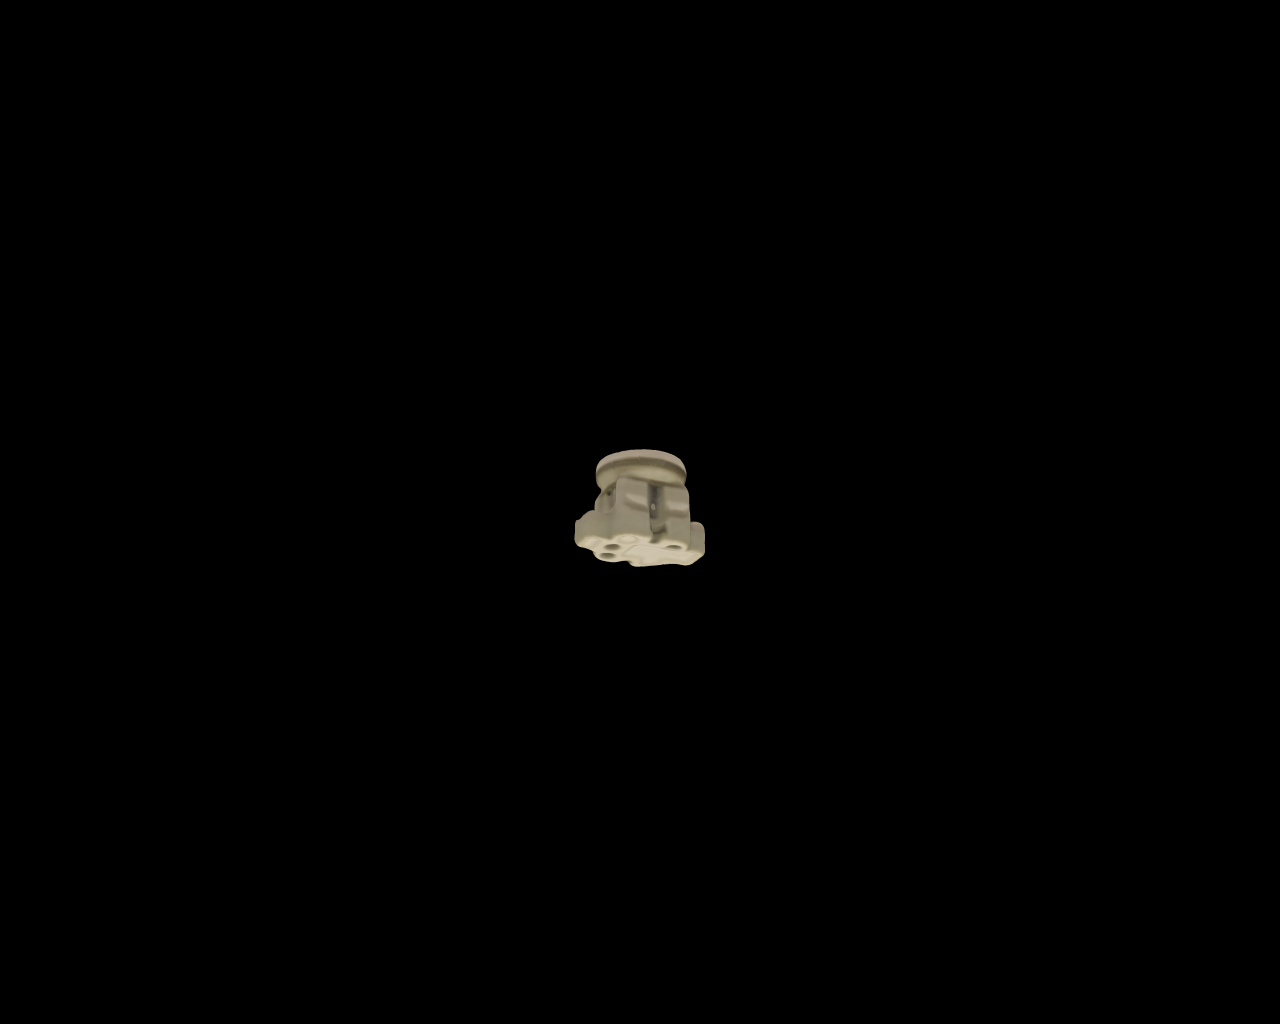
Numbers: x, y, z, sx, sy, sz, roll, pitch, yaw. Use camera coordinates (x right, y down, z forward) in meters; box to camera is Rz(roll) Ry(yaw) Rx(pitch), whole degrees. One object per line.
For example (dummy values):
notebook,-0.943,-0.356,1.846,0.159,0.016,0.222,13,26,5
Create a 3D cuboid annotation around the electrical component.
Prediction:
electrical component,0.001,-0.003,0.650,0.078,0.057,0.058,9,-24,-22
